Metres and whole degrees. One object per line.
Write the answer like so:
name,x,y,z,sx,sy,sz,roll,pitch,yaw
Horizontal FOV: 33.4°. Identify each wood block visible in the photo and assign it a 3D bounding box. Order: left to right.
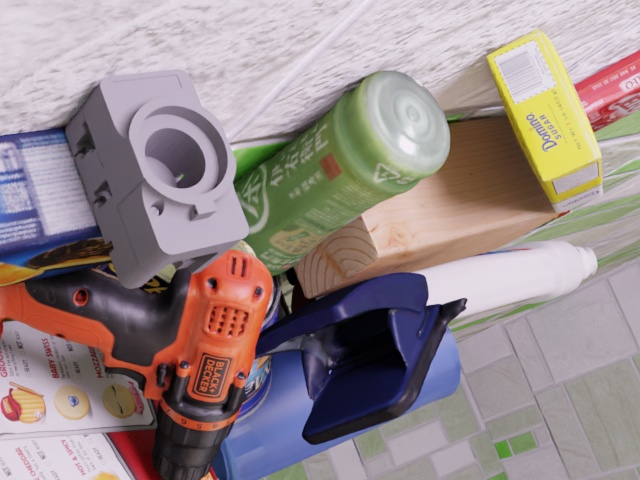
wood block,0.075,-0.029,0.810,0.205,0.091,0.090,-13,166,-40

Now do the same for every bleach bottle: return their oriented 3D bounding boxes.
bleach bottle,0.129,0.039,0.931,0.250,0.068,0.103,-9,178,-25

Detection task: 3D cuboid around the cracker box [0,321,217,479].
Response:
cracker box,-0.187,0.136,0.698,0.213,0.164,0.072,-5,149,-47

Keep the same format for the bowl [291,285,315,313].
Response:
bowl,0.032,0.041,1.147,0.162,0.055,0.162,-21,169,-5

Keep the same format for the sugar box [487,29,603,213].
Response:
sugar box,0.160,-0.075,0.743,0.048,0.093,0.176,-23,169,10

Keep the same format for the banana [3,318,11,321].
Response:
banana,-0.193,0.060,0.857,0.197,0.037,0.070,-14,166,-37

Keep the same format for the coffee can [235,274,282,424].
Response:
coffee can,-0.086,0.074,0.852,0.102,0.103,0.140,-18,148,-18

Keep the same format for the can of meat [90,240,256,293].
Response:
can of meat,-0.106,0.019,0.686,0.102,0.057,0.084,35,142,-24

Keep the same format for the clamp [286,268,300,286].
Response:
clamp,-0.006,0.001,0.930,0.172,0.039,0.120,-28,169,27

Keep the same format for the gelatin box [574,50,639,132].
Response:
gelatin box,0.238,-0.117,0.857,0.073,0.030,0.089,-27,169,18

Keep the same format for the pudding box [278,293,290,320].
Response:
pudding box,-0.080,0.093,1.097,0.114,0.090,0.039,-30,168,32

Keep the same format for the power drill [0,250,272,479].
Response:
power drill,-0.134,0.070,0.639,0.187,0.057,0.185,12,124,-11

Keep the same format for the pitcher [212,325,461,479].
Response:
pitcher,-0.001,0.138,1.003,0.242,0.149,0.145,-23,-161,-22
